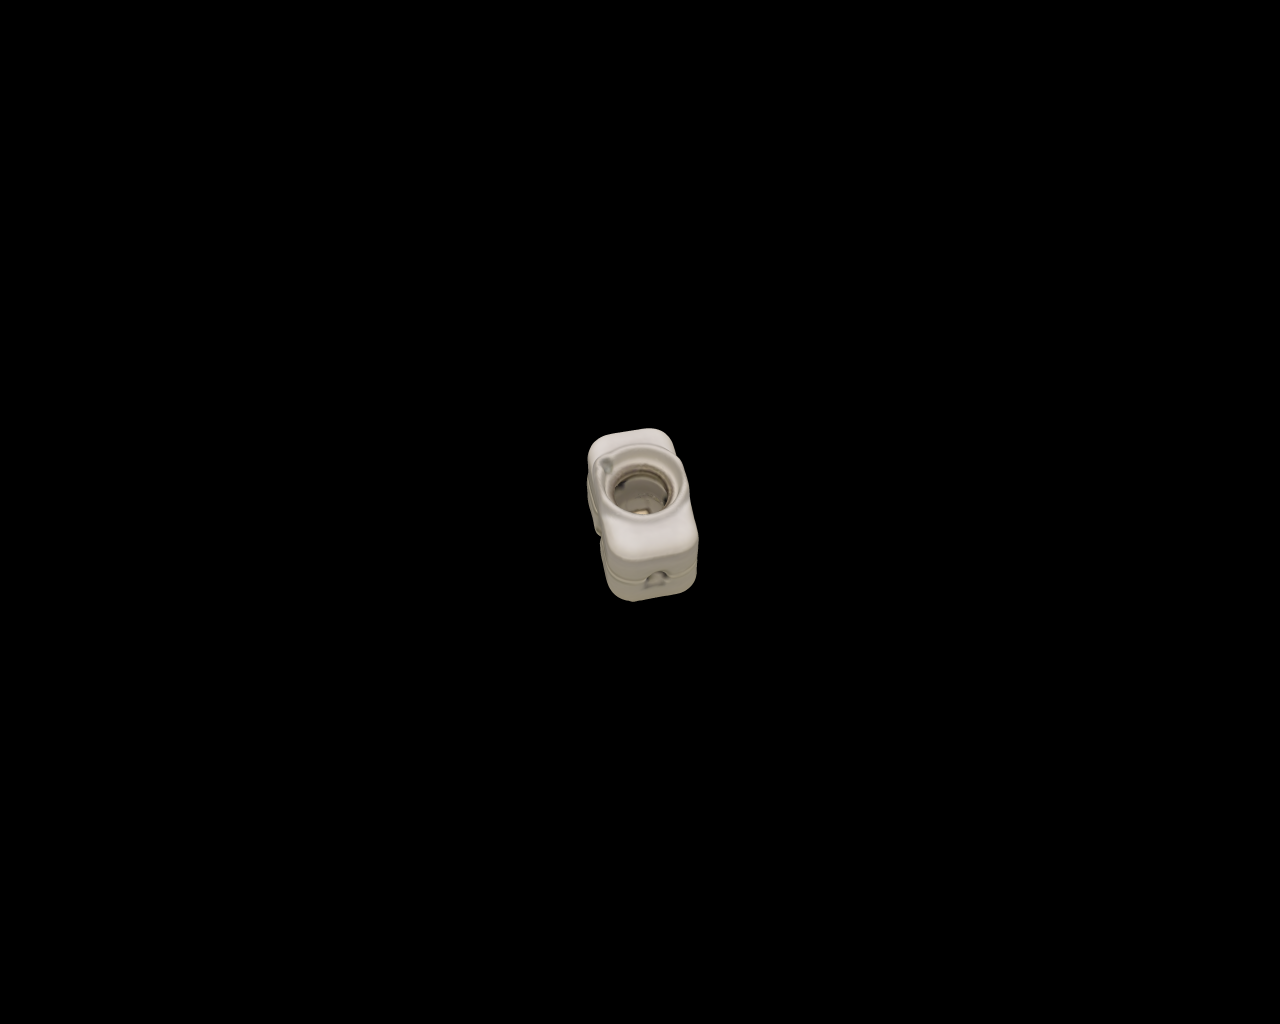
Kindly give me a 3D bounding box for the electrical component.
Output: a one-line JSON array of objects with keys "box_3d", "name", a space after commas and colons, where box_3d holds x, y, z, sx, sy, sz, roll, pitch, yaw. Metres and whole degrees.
[{"box_3d": [0.001, -0.003, 0.650, 0.054, 0.095, 0.059, -9, -36, -7], "name": "electrical component"}]
